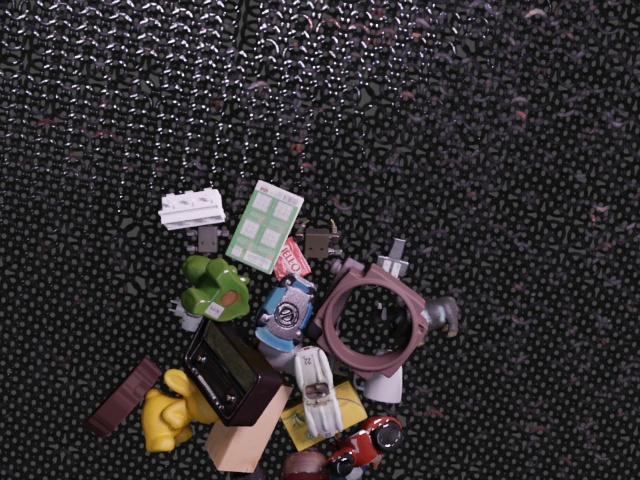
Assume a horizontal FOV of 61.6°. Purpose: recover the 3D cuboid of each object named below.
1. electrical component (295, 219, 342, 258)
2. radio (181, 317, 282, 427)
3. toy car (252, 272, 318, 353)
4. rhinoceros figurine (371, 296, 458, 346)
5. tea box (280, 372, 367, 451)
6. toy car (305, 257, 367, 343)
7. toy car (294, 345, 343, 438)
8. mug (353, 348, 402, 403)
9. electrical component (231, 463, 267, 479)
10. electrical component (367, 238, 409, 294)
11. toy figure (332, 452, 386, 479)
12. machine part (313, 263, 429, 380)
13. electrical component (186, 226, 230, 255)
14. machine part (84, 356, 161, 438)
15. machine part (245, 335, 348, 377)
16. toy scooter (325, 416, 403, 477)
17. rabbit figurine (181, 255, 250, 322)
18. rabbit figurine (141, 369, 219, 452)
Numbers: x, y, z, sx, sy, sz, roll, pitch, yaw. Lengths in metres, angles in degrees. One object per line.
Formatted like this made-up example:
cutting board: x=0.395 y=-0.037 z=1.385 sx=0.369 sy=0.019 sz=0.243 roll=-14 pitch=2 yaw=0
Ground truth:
electrical component: x=-0.004 y=-0.003 z=1.164 sx=0.102 sy=0.045 sz=0.078 roll=-3 pitch=123 yaw=2
radio: x=-0.187 y=0.265 z=1.097 sx=0.073 sy=0.230 sz=0.131 roll=25 pitch=99 yaw=-46
toy car: x=-0.079 y=0.151 z=1.132 sx=0.109 sy=0.103 sz=0.161 roll=29 pitch=71 yaw=-17
rhinoceros figurine: x=0.207 y=0.168 z=1.165 sx=0.190 sy=0.073 sz=0.112 roll=-7 pitch=96 yaw=-1
tea box: x=0.006 y=0.374 z=1.180 sx=0.170 sy=0.068 sz=0.098 roll=-28 pitch=94 yaw=0
toy car: x=0.032 y=0.132 z=1.169 sx=0.089 sy=0.053 sz=0.202 roll=29 pitch=97 yaw=7
toy car: x=-0.004 y=0.315 z=1.107 sx=0.074 sy=0.056 sz=0.201 roll=-13 pitch=99 yaw=1
mug: x=0.130 y=0.291 z=1.176 sx=0.110 sy=0.081 sz=0.107 roll=11 pitch=83 yaw=3
electrical component: x=-0.145 y=0.557 z=1.158 sx=0.058 sy=0.134 sz=0.114 roll=-29 pitch=96 yaw=1
electrical component: x=0.152 y=0.053 z=1.167 sx=0.075 sy=0.048 sz=0.119 roll=11 pitch=94 yaw=-3
toy figure: x=0.094 y=0.489 z=1.198 sx=0.154 sy=0.058 sz=0.064 roll=-36 pitch=137 yaw=1
machine part: x=0.102 y=0.166 z=1.095 sx=0.201 sy=0.087 sz=0.201 roll=36 pitch=98 yaw=3
electrical component: x=-0.243 y=0.001 z=1.168 sx=0.094 sy=0.021 sz=0.063 roll=0 pitch=95 yaw=-2
machine part: x=-0.407 y=0.326 z=1.120 sx=0.056 sy=0.179 sz=0.179 roll=43 pitch=93 yaw=-6
machine part: x=-0.055 y=0.254 z=1.164 sx=0.243 sy=0.079 sz=0.079 roll=16 pitch=94 yaw=-4
toy scooter: x=0.083 y=0.433 z=1.151 sx=0.184 sy=0.135 sz=0.075 roll=-25 pitch=90 yaw=-18
rabbit figurine: x=-0.217 y=0.084 z=1.122 sx=0.159 sy=0.170 sz=0.121 roll=27 pitch=97 yaw=-44
rabbit figurine: x=-0.284 y=0.355 z=1.149 sx=0.173 sy=0.121 sz=0.162 roll=-18 pitch=72 yaw=19
